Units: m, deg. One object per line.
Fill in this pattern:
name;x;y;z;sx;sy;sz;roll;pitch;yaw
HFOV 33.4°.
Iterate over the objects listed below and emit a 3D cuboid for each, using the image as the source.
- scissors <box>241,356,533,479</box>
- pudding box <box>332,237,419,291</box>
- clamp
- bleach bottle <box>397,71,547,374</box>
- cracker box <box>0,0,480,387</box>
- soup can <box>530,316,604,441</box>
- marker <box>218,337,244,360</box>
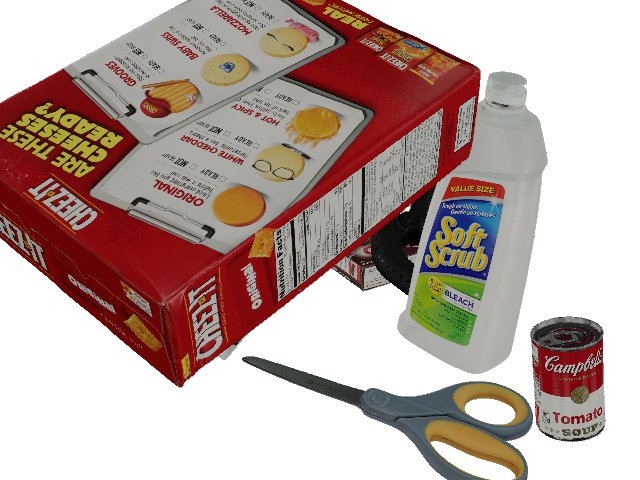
scissors;0.054;0.102;0.714;0.202;0.016;0.096;28;43;25
pudding box;0.077;0.020;1.351;0.113;0.039;0.090;-17;27;-25
clamp;0.077;-0.014;1.108;0.164;0.210;0.036;-5;-36;-15
bleach bottle;0.126;-0.018;0.871;0.103;0.251;0.067;29;38;35
cracker box;-0.049;-0.047;0.547;0.164;0.072;0.213;34;56;30
soup can;0.240;0.134;1.033;0.068;0.102;0.068;-7;21;2
marker;-0.054;0.058;0.968;0.020;0.121;0.020;37;-17;14
